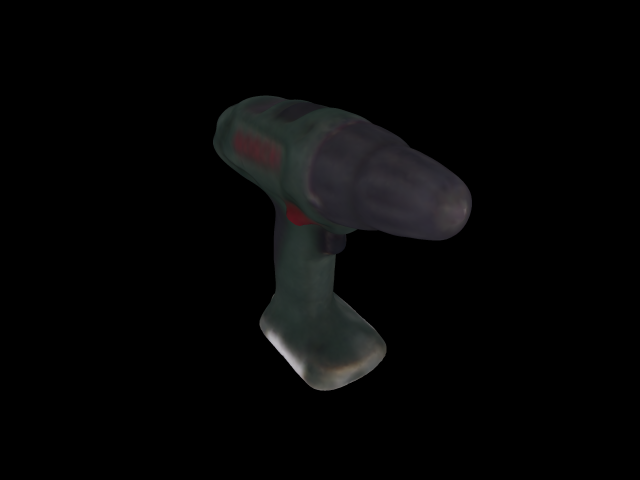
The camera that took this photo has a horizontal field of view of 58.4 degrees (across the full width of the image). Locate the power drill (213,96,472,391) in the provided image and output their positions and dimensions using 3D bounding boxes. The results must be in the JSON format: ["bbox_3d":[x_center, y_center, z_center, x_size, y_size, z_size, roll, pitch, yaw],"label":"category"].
[{"bbox_3d":[0.004,0.001,0.400,0.076,0.208,0.228,-25,44,-28],"label":"power drill"}]
